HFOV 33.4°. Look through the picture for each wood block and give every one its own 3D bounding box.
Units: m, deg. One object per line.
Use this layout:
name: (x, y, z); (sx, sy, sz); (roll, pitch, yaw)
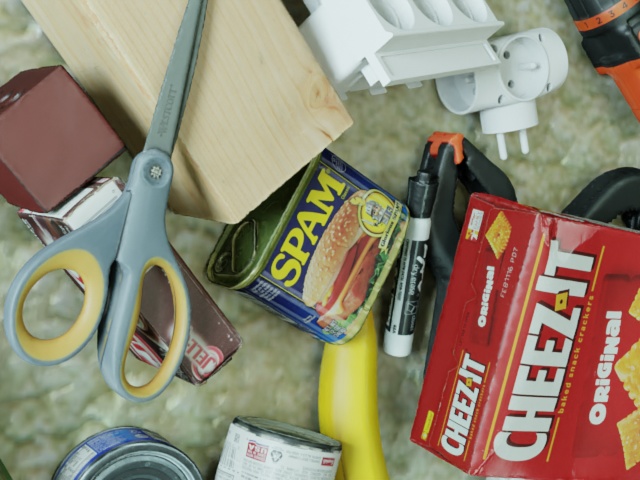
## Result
wood block: (-0.085, -0.119, 0.552); (0.090, 0.090, 0.206); (-42, 113, -20)

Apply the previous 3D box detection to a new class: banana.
banana: (0.031, 0.134, 0.672); (0.069, 0.037, 0.198); (-37, 116, -48)

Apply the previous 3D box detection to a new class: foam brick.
foam brick: (-0.143, -0.050, 0.532); (0.053, 0.078, 0.051); (-43, 114, -20)

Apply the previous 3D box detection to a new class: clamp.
clamp: (0.248, -0.003, 0.780); (0.209, 0.036, 0.164); (-21, 110, -24)
clamp: (0.094, 0.017, 0.695); (0.120, 0.039, 0.171); (-36, 110, -27)

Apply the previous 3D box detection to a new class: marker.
marker: (0.056, 0.015, 0.665); (0.020, 0.020, 0.121); (-4, 112, -29)

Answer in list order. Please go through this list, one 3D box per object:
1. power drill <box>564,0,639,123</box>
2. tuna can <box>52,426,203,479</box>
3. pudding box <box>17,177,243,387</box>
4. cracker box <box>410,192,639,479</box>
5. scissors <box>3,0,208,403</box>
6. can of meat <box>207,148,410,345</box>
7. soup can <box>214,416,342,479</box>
power drill: (0.252, -0.193, 0.757); (0.187, 0.057, 0.184); (-41, 109, -19)
tuna can: (-0.107, 0.150, 0.594); (0.086, 0.034, 0.086); (-3, 96, -29)
pudding box: (-0.100, 0.019, 0.555); (0.039, 0.090, 0.113); (-42, 112, -22)
cracker box: (0.178, 0.071, 0.692); (0.213, 0.072, 0.164); (10, 96, -33)
scissors: (-0.096, -0.025, 0.492); (0.096, 0.016, 0.202); (0, 92, -30)
can of meat: (-0.004, 0.001, 0.627); (0.083, 0.058, 0.102); (33, 78, -30)
soup can: (-0.031, 0.160, 0.619); (0.068, 0.069, 0.102); (17, 85, -30)
